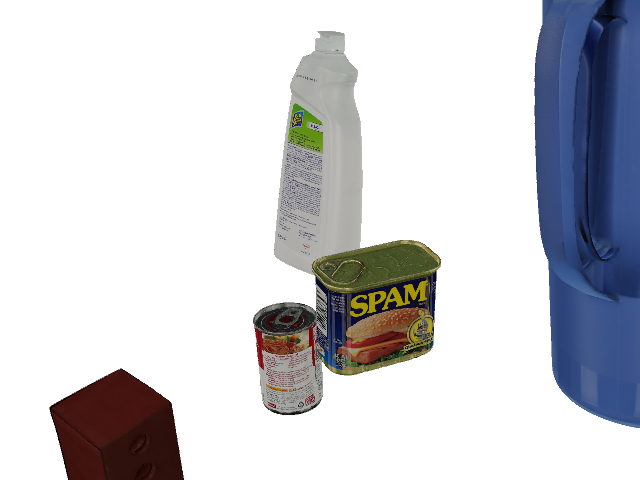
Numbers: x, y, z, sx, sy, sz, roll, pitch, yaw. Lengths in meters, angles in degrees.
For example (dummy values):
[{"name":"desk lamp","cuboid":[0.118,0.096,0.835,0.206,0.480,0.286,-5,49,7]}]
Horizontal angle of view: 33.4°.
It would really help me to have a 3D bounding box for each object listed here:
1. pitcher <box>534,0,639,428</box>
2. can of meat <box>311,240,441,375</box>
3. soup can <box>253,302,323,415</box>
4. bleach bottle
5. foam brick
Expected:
[{"name":"pitcher","cuboid":[0.166,-0.029,0.529,0.149,0.243,0.145,-3,21,0]},{"name":"can of meat","cuboid":[0.045,0.055,0.869,0.102,0.084,0.057,-12,29,-20]},{"name":"soup can","cuboid":[-0.033,0.126,1.143,0.068,0.102,0.068,-4,24,2]},{"name":"bleach bottle","cuboid":[0.006,-0.093,1.130,0.103,0.251,0.067,21,24,40]},{"name":"foam brick","cuboid":[-0.118,0.126,0.630,0.052,0.078,0.051,-30,39,-35]}]
